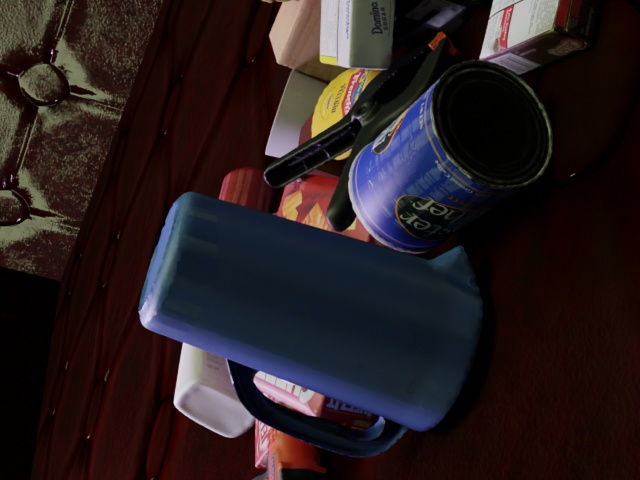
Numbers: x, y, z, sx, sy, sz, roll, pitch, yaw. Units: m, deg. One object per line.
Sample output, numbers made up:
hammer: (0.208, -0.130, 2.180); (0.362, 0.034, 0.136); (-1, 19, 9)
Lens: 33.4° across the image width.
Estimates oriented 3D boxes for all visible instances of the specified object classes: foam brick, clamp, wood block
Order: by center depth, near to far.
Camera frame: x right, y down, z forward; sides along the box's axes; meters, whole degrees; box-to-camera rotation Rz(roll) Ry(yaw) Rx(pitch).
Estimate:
clamp: (0.041, -0.104, 0.962); (0.210, 0.036, 0.165); (-50, 30, -10)
foam brick: (0.006, -0.098, 1.202); (0.053, 0.051, 0.078); (137, 145, -60)
wood block: (0.023, -0.302, 1.257); (0.091, 0.090, 0.206); (-104, 35, -57)

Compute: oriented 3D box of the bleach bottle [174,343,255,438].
bleach bottle: (-0.119, 0.125, 1.336); (0.068, 0.102, 0.251); (-47, 22, 28)

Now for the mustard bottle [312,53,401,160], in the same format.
mustard bottle: (0.052, -0.140, 1.087); (0.192, 0.058, 0.096); (-9, 58, 69)

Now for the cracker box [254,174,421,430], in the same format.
cracker box: (0.006, 0.049, 0.991); (0.164, 0.072, 0.214); (14, 87, 57)

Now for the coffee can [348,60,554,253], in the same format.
coffee can: (0.097, -0.060, 0.821); (0.141, 0.102, 0.103); (140, 142, -59)

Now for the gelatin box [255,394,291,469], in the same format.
gelatin box: (-0.044, 0.190, 1.139); (0.089, 0.030, 0.073); (-93, 26, -44)

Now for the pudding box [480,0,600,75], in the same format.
pudding box: (0.170, -0.181, 0.812); (0.114, 0.039, 0.090); (-7, 68, 68)

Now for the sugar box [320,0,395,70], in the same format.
sugar box: (0.034, -0.212, 1.020); (0.176, 0.048, 0.093); (-132, 43, -74)

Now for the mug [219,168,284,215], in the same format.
mug: (-0.082, -0.042, 1.370); (0.117, 0.093, 0.081); (-16, 49, 33)

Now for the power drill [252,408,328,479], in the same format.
power drill: (-0.048, 0.282, 1.038); (0.188, 0.057, 0.184); (-53, 31, 44)

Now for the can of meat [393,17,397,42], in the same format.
can of meat: (0.059, -0.251, 1.164); (0.084, 0.057, 0.102); (143, 139, -64)

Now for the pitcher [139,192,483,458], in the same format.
pitcher: (-0.012, 0.060, 0.816); (0.145, 0.242, 0.149); (129, 157, -58)
